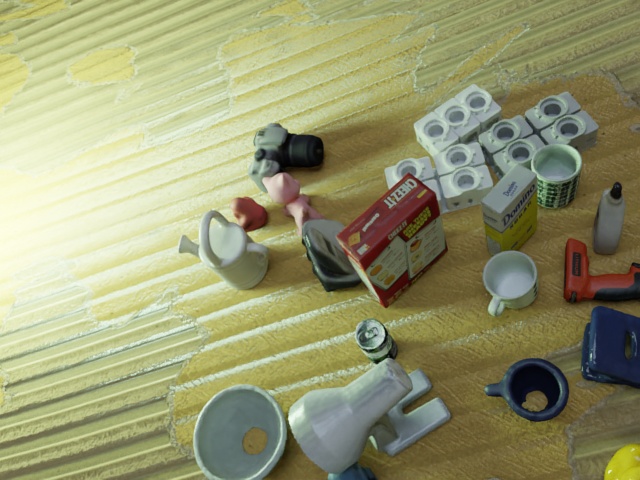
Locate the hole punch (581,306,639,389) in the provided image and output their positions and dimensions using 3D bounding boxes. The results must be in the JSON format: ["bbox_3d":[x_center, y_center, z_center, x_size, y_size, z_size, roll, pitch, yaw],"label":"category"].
[{"bbox_3d":[0.453,0.160,0.863,0.100,0.091,0.109,5,65,21],"label":"hole punch"}]

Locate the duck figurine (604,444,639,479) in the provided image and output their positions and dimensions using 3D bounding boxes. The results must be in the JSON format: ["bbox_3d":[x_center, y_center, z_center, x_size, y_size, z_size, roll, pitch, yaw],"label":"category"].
[{"bbox_3d":[0.435,0.330,0.783,0.077,0.086,0.104,11,68,24],"label":"duck figurine"}]

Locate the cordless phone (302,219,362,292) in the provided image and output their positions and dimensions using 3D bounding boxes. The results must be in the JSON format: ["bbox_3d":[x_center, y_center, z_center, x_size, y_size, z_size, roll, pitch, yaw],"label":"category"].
[{"bbox_3d":[0.010,0.004,1.040,0.094,0.185,0.147,-28,58,3],"label":"cordless phone"}]

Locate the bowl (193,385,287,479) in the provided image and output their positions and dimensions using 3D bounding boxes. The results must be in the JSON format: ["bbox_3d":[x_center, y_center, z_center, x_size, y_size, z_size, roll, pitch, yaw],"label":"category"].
[{"bbox_3d":[-0.126,0.337,0.977,0.167,0.075,0.167,-8,61,15],"label":"bowl"}]

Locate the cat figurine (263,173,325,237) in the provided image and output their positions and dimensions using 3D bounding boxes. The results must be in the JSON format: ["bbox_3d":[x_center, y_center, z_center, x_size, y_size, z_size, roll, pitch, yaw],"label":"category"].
[{"bbox_3d":[-0.057,-0.083,1.148,0.067,0.118,0.127,-38,58,-3],"label":"cat figurine"}]

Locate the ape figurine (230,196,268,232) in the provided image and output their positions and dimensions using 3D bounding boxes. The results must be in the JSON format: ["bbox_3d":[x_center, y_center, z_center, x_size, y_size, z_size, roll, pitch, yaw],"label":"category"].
[{"bbox_3d":[-0.155,-0.060,1.185,0.076,0.092,0.078,9,67,23],"label":"ape figurine"}]

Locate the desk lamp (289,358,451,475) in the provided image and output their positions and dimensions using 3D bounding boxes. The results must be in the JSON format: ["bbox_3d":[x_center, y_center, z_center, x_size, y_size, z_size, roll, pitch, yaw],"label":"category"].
[{"bbox_3d":[0.077,0.259,0.867,0.203,0.214,0.117,-33,58,0],"label":"desk lamp"}]

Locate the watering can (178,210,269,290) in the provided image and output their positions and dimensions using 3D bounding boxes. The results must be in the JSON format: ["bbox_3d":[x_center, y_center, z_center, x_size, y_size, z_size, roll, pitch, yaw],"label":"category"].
[{"bbox_3d":[-0.187,0.017,1.095,0.172,0.194,0.101,-20,59,8],"label":"watering can"}]

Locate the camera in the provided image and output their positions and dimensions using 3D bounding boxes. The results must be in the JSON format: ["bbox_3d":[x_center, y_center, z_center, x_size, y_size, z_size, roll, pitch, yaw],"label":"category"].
[{"bbox_3d":[-0.070,-0.182,1.215,0.136,0.101,0.143,5,65,21],"label":"camera"}]

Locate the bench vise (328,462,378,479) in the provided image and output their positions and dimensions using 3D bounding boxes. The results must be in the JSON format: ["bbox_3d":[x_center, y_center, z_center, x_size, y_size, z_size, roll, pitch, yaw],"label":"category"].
[{"bbox_3d":[0.052,0.397,0.800,0.206,0.220,0.121,36,79,30],"label":"bench vise"}]

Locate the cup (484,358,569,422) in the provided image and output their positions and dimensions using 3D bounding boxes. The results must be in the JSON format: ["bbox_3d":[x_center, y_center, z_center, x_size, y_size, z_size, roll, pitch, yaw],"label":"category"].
[{"bbox_3d":[0.312,0.236,0.869,0.117,0.095,0.091,-6,62,16],"label":"cup"}]

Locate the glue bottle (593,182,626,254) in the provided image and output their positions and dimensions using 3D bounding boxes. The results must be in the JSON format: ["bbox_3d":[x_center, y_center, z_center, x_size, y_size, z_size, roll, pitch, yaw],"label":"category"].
[{"bbox_3d":[0.465,-0.045,0.918,0.037,0.173,0.078,1,64,20],"label":"glue bottle"}]
